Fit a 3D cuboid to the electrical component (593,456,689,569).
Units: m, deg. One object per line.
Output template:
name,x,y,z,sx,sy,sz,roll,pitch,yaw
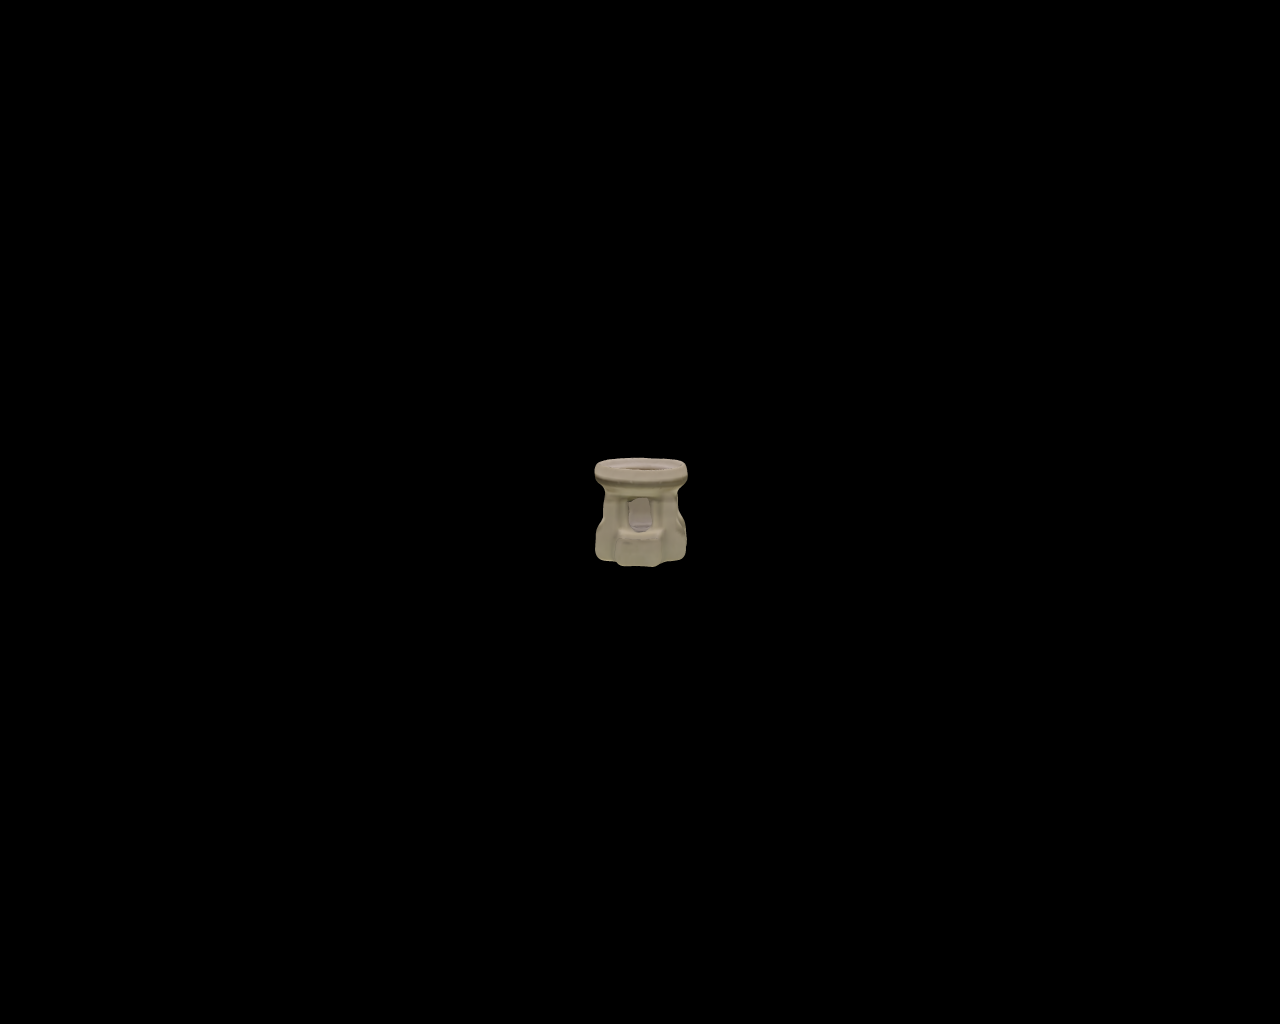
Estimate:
electrical component,0.001,-0.003,0.650,0.058,0.057,0.078,1,11,4
